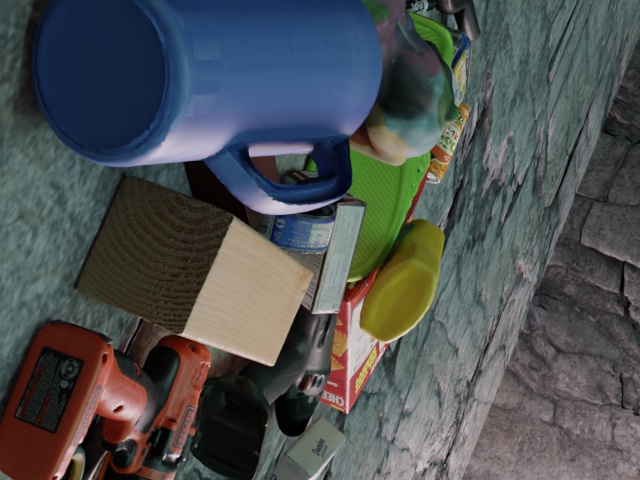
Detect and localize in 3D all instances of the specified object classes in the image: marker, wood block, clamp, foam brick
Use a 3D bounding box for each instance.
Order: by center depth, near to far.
[{"bbox_3d":[-0.087,0.030,0.816,0.091,0.090,0.206,-67,162,-6],"label":"wood block"},{"bbox_3d":[-0.068,-0.053,0.841,0.053,0.051,0.078,-57,157,-30],"label":"foam brick"},{"bbox_3d":[0.098,-0.249,1.149,0.121,0.020,0.020,-37,143,-58],"label":"marker"},{"bbox_3d":[0.162,-0.290,1.245,0.171,0.039,0.120,-22,115,-58],"label":"clamp"}]

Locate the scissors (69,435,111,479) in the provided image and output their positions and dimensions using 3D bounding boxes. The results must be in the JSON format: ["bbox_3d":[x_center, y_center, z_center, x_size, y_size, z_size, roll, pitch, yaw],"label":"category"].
[{"bbox_3d":[-0.210,0.235,0.801,0.201,0.016,0.096,-63,159,-19],"label":"scissors"}]

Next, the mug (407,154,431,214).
[{"bbox_3d":[0.062,-0.065,1.142,0.117,0.082,0.093,-65,161,-14],"label":"mug"}]

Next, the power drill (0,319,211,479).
[{"bbox_3d":[-0.155,0.144,0.767,0.187,0.057,0.184,44,62,-66],"label":"power drill"}]

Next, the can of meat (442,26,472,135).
[{"bbox_3d":[0.143,-0.191,1.275,0.102,0.057,0.083,87,28,-51],"label":"can of meat"}]

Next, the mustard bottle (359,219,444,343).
[{"bbox_3d":[0.089,0.028,1.098,0.096,0.058,0.191,-58,-178,22],"label":"mustard bottle"}]

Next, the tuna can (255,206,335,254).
[{"bbox_3d":[-0.030,-0.018,0.928,0.086,0.086,0.034,-19,126,-66],"label":"tuna can"}]

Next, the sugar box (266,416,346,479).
[{"bbox_3d":[-0.044,0.282,1.178,0.176,0.048,0.093,-54,170,30],"label":"sugar box"}]

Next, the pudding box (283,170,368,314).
[{"bbox_3d":[-0.007,0.001,1.002,0.039,0.090,0.113,-3,115,-37],"label":"pudding box"}]

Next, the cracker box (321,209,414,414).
[{"bbox_3d":[0.041,0.072,1.243,0.164,0.072,0.214,-54,157,-36],"label":"cracker box"}]

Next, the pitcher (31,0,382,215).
[{"bbox_3d":[-0.061,-0.101,0.680,0.242,0.149,0.145,-20,133,-62],"label":"pitcher"}]
